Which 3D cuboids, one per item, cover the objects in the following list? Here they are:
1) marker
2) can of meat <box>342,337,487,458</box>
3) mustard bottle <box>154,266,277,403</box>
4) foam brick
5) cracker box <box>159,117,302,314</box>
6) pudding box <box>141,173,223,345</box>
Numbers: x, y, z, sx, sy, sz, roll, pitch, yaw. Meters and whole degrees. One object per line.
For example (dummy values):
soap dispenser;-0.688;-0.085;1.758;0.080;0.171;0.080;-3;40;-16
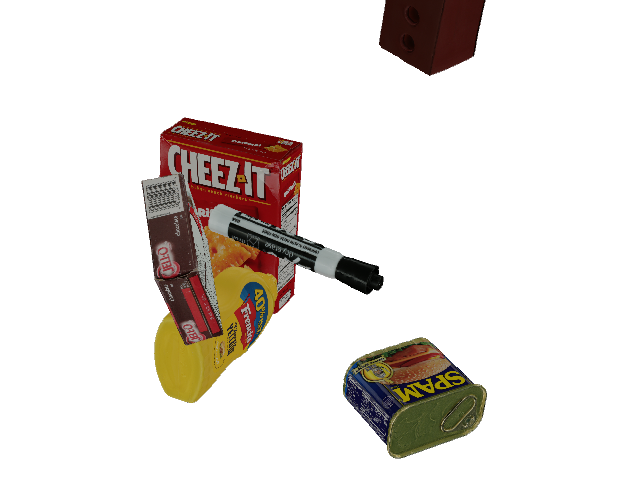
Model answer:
marker;-0.016;0.006;0.671;0.121;0.020;0.020;22;8;21
can of meat;0.082;0.137;0.953;0.101;0.057;0.084;-13;35;-27
mustard bottle;-0.097;0.081;1.102;0.058;0.096;0.191;12;28;23
foam brick;0.080;-0.166;0.750;0.051;0.078;0.053;-31;53;-35
cracker box;-0.114;-0.028;1.316;0.164;0.214;0.072;14;29;18
pudding box;-0.113;0.015;0.874;0.039;0.113;0.090;-13;-41;0
